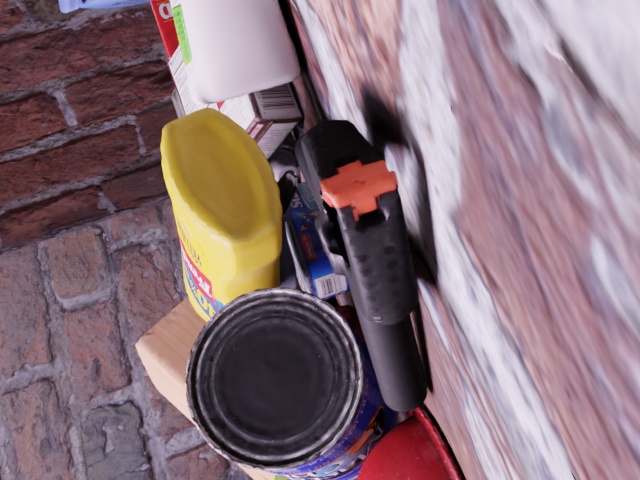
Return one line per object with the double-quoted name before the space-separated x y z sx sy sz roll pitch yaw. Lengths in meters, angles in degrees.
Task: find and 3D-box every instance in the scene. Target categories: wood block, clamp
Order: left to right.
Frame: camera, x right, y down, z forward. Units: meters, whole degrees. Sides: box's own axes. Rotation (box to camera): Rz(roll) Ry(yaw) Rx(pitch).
"wood block" -0.047 0.137 0.887 0.206 0.090 0.090 37 157 28
"clamp" 0.022 0.008 0.506 0.210 0.036 0.164 94 155 -85

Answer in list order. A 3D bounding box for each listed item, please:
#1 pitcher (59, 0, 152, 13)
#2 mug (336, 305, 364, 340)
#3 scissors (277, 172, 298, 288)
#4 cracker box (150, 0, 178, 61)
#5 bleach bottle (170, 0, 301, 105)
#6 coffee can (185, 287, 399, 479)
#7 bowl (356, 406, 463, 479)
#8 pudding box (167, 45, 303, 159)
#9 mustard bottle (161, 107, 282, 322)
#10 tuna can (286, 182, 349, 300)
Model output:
"pitcher" -0.138 -0.285 0.721 0.149 0.144 0.243 30 136 64
"mug" -0.003 0.090 0.782 0.117 0.081 0.093 77 172 -45
"scissors" -0.024 -0.002 0.690 0.202 0.016 0.096 -156 48 -76
"cracker box" -0.079 -0.099 0.959 0.164 0.072 0.214 82 169 -63
"bleach bottle" -0.077 -0.209 0.634 0.103 0.068 0.251 -144 38 -77
"coffee can" -0.012 0.094 0.652 0.140 0.103 0.103 53 -165 -70
"bowl" 0.059 0.180 0.623 0.162 0.055 0.162 161 90 -84
"pudding box" -0.063 -0.108 0.758 0.090 0.039 0.113 -46 56 49
"mustard bottle" -0.059 0.007 0.678 0.096 0.058 0.192 57 164 24
"tuna can" -0.005 0.001 0.757 0.086 0.033 0.086 162 90 -84
